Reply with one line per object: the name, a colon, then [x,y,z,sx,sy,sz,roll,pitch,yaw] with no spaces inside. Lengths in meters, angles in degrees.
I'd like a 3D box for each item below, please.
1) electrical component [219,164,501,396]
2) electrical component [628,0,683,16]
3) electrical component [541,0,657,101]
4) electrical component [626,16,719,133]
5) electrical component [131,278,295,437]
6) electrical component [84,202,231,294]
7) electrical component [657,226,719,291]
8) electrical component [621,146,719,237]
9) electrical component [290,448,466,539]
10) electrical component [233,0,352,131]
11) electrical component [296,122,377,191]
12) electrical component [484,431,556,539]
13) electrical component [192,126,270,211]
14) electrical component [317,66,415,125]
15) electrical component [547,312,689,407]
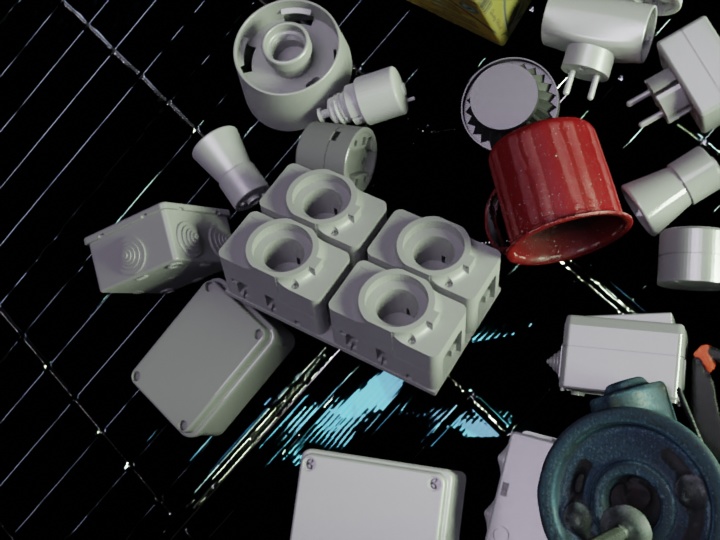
electrical component: [0.000,0.000,0.809,0.186,0.060,0.105,24,60,20]
electrical component: [0.219,-0.223,0.802,0.055,0.055,0.047,17,83,21]
electrical component: [0.175,-0.167,0.812,0.077,0.044,0.079,16,86,21]
electrical component: [0.233,-0.132,0.783,0.077,0.047,0.065,-29,72,13]
electrical component: [-0.119,0.071,0.868,0.078,0.057,0.113,42,96,21]
electrical component: [-0.159,-0.015,0.874,0.100,0.100,0.048,-21,78,27]
electrical component: [0.276,0.011,0.740,0.138,0.052,0.073,2,82,20]
electrical component: [0.228,-0.059,0.777,0.065,0.044,0.044,-32,72,7]
electrical component: [0.010,0.184,0.736,0.109,0.056,0.108,5,82,20]
electrical component: [-0.057,-0.173,0.898,0.099,0.064,0.099,-3,71,8]
electrical component: [-0.019,-0.091,0.863,0.047,0.055,0.055,14,86,25]
electrical component: [0.142,0.166,0.762,0.100,0.048,0.099,12,83,24]
electrical component: [-0.105,-0.082,0.899,0.044,0.044,0.065,-38,75,10]
electrical component: [0.003,-0.136,0.870,0.078,0.040,0.040,-15,76,16]
electrical component: [0.181,0.060,0.761,0.096,0.062,0.061,4,82,20]
